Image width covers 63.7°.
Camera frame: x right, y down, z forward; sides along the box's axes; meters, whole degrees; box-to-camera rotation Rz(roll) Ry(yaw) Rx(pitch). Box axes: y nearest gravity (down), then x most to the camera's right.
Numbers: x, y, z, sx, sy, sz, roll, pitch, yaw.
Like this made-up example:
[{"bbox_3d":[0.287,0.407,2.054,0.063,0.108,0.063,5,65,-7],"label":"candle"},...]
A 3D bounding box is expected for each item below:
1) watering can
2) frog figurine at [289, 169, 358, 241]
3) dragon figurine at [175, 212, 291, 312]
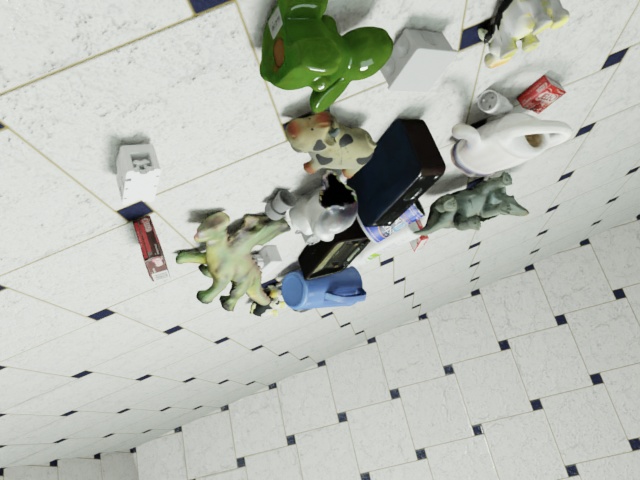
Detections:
[{"bbox_3d":[0.359,-0.205,1.081,0.349,0.105,0.222,-5,172,-26],"label":"watering can"},{"bbox_3d":[0.003,-0.055,1.088,0.122,0.140,0.156,11,142,-27],"label":"frog figurine"},{"bbox_3d":[-0.161,0.040,1.175,0.241,0.124,0.406,-40,150,14],"label":"dragon figurine"}]
